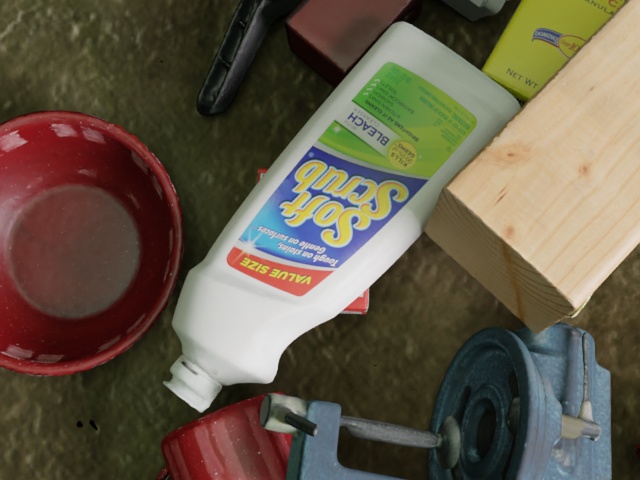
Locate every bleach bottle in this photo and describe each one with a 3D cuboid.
[{"bbox_3d":[0.005,-0.003,0.623,0.102,0.068,0.250,37,81,7],"label":"bleach bottle"}]

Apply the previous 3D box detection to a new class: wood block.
[{"bbox_3d":[0.163,-0.058,0.579,0.090,0.091,0.206,43,79,8],"label":"wood block"}]

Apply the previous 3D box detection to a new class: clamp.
[{"bbox_3d":[-0.044,-0.172,0.666,0.171,0.120,0.039,-48,47,-8],"label":"clamp"}]

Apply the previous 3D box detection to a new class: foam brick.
[{"bbox_3d":[0.022,-0.140,0.673,0.051,0.053,0.078,41,85,8],"label":"foam brick"}]

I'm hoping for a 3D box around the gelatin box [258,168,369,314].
[{"bbox_3d":[-0.004,0.001,0.673,0.073,0.030,0.089,2,80,3],"label":"gelatin box"}]

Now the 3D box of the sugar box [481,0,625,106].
[{"bbox_3d":[0.181,-0.154,0.677,0.093,0.048,0.176,29,86,4],"label":"sugar box"}]

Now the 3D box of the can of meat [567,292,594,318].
[{"bbox_3d":[0.142,-0.017,0.651,0.084,0.057,0.102,30,90,4],"label":"can of meat"}]

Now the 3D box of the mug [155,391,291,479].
[{"bbox_3d":[-0.053,0.146,0.634,0.117,0.093,0.081,-29,76,26],"label":"mug"}]

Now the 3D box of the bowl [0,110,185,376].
[{"bbox_3d":[-0.161,0.004,0.666,0.162,0.055,0.162,0,83,3],"label":"bowl"}]

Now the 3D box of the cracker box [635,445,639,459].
[{"bbox_3d":[0.320,0.153,0.620,0.213,0.072,0.164,-24,81,0],"label":"cracker box"}]
